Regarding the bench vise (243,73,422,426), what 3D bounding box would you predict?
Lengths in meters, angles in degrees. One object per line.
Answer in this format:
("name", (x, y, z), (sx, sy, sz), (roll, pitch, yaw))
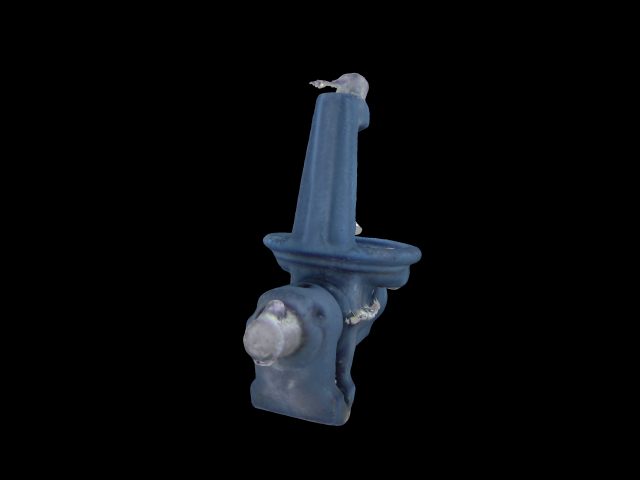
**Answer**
("bench vise", (0.016, 0.002, 0.400), (0.121, 0.220, 0.207), (1, 20, 2))
